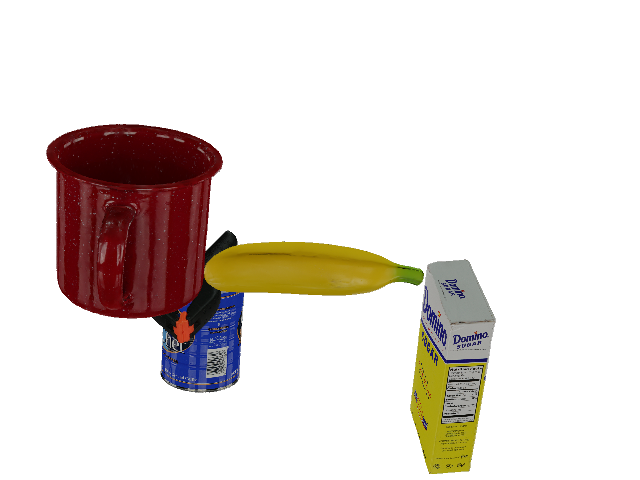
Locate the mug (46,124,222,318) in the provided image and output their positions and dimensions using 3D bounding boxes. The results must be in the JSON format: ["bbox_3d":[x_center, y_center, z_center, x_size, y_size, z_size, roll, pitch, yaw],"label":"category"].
[{"bbox_3d":[-0.103,-0.005,0.576,0.093,0.081,0.117,5,25,-5],"label":"mug"}]

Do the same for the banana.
[{"bbox_3d":[-0.025,0.025,0.799,0.198,0.037,0.069,1,-20,34],"label":"banana"}]

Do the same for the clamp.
[{"bbox_3d":[-0.138,0.042,1.150,0.120,0.039,0.171,-14,40,-7],"label":"clamp"}]

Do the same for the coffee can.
[{"bbox_3d":[-0.149,0.107,1.352,0.103,0.140,0.103,4,19,-2],"label":"coffee can"}]

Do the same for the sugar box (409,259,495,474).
[{"bbox_3d":[0.115,0.115,0.959,0.048,0.176,0.093,-4,33,-7],"label":"sugar box"}]
